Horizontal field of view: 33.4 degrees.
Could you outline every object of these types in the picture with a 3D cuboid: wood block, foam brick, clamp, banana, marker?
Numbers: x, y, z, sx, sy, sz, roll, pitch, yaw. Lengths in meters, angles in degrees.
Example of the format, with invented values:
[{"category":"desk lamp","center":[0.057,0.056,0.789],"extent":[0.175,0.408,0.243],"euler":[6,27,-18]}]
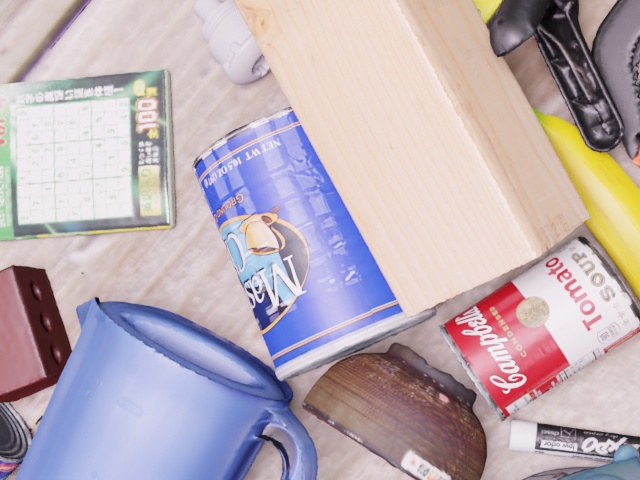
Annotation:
[{"category":"wood block","center":[0.052,-0.075,0.595],"extent":[0.091,0.090,0.206],"euler":[-30,88,36]},{"category":"foam brick","center":[-0.200,0.062,0.696],"extent":[0.051,0.053,0.078],"euler":[-21,83,7]},{"category":"clamp","center":[0.125,-0.141,0.625],"extent":[0.039,0.120,0.171],"euler":[-27,56,24]},{"category":"clamp","center":[0.228,-0.144,0.640],"extent":[0.165,0.036,0.210],"euler":[6,88,27]},{"category":"banana","center":[0.179,-0.002,0.633],"extent":[0.198,0.069,0.037],"euler":[54,129,11]},{"category":"marker","center":[0.176,0.125,0.646],"extent":[0.121,0.020,0.020],"euler":[6,86,10]}]

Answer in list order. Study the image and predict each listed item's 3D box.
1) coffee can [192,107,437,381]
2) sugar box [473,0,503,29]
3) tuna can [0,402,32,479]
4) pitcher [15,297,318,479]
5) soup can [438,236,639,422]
[{"category":"coffee can","center":[-0.004,0.001,0.644],"extent":[0.103,0.102,0.140],"euler":[-24,82,6]},{"category":"sugar box","center":[0.020,-0.163,0.683],"extent":[0.176,0.048,0.093],"euler":[37,93,9]},{"category":"tuna can","center":[-0.227,0.120,0.679],"extent":[0.086,0.086,0.034],"euler":[45,94,10]},{"category":"pitcher","center":[-0.117,0.168,0.636],"extent":[0.144,0.149,0.243],"euler":[25,94,-22]},{"category":"soup can","center":[0.131,0.052,0.635],"extent":[0.102,0.068,0.068],"euler":[-34,81,4]}]
